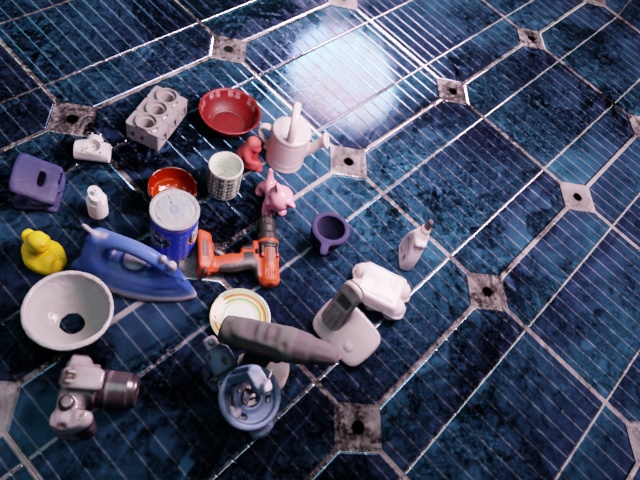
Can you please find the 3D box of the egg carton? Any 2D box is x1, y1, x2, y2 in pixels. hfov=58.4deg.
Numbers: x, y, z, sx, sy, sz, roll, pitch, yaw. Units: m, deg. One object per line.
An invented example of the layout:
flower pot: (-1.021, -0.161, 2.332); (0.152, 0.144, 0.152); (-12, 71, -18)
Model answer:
egg carton: (0.135, 0.118, 1.328); (0.150, 0.069, 0.107); (25, 56, 0)

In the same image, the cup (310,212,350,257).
cup: (0.012, 0.005, 1.346); (0.092, 0.095, 0.118); (19, 56, -4)

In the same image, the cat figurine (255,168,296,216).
cat figurine: (-0.105, -0.112, 1.370); (0.067, 0.117, 0.127); (-11, 63, -21)

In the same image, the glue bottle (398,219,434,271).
glue bottle: (0.232, 0.002, 1.364); (0.037, 0.173, 0.078); (10, 57, -9)

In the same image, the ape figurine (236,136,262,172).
ape figurine: (-0.171, -0.222, 1.435); (0.076, 0.092, 0.078); (19, 56, -4)

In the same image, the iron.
iron: (-0.374, 0.044, 1.183); (0.258, 0.141, 0.119); (19, 56, -4)

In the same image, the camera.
camera: (-0.407, 0.286, 1.049); (0.137, 0.100, 0.143); (8, 57, -11)

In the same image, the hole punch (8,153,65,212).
hole punch: (-0.613, -0.126, 1.249); (0.101, 0.091, 0.108); (5, 58, -13)

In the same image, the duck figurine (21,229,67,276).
duck figurine: (-0.570, 0.019, 1.175); (0.104, 0.086, 0.078); (38, 57, 9)

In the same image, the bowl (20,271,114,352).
bowl: (-0.491, 0.149, 1.125); (0.167, 0.074, 0.167); (7, 58, -12)

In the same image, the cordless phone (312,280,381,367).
cordless phone: (0.070, 0.172, 1.206); (0.147, 0.185, 0.094); (44, 58, 12)

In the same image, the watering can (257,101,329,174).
watering can: (-0.065, -0.262, 1.428); (0.173, 0.194, 0.101); (-4, 61, -18)

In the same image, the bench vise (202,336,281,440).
bench vise: (-0.157, 0.265, 1.063); (0.207, 0.219, 0.122); (35, 56, 7)

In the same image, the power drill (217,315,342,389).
power drill: (-0.089, 0.222, 1.115); (0.229, 0.208, 0.075); (19, 56, -4)
